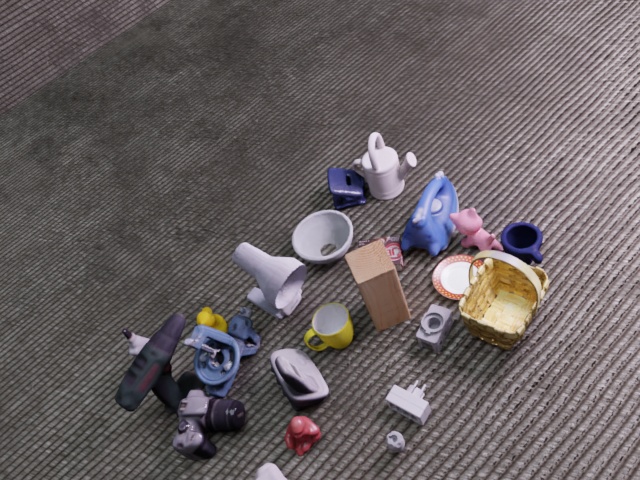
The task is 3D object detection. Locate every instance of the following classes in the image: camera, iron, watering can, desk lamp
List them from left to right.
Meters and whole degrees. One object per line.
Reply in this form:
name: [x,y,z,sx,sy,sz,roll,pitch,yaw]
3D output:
camera: [-0.245,0.402,1.271,0.136,0.101,0.143,-6,51,16]
desk lamp: [-0.119,0.102,1.395,0.202,0.214,0.118,24,64,34]
watering can: [0.172,-0.210,1.556,0.172,0.194,0.101,-14,49,9]
iron: [0.285,-0.090,1.452,0.118,0.142,0.258,11,57,27]

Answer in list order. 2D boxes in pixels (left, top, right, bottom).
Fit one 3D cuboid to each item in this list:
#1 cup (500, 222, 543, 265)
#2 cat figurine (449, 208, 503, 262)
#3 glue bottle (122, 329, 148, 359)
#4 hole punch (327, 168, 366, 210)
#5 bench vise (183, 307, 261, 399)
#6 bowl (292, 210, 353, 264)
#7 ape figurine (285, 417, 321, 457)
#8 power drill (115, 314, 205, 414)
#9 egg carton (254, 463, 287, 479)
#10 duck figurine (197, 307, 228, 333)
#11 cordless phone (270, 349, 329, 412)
cup: [0.473,0.028,1.319,0.091,0.095,0.117,-28,48,-3]
cat figurine: [0.375,-0.024,1.382,0.067,0.118,0.127,-38,50,-12]
glue bottle: [-0.437,0.265,1.404,0.037,0.173,0.078,-5,51,17]
hole punch: [0.076,-0.155,1.616,0.101,0.091,0.108,-13,49,10]
bench vise: [-0.237,0.234,1.325,0.121,0.220,0.207,-3,52,18]
bowl: [0.014,0.005,1.518,0.167,0.075,0.167,-10,50,12]
ape figurine: [-0.041,0.402,1.203,0.077,0.092,0.076,-9,50,13]
power drill: [-0.354,0.305,1.318,0.075,0.209,0.230,22,63,33]
egg carton: [-0.095,0.526,1.136,0.107,0.070,0.149,-42,51,-15]
duck figurine: [-0.281,0.218,1.444,0.077,0.086,0.104,-15,49,9]
cordless phone: [-0.063,0.278,1.249,0.094,0.185,0.147,-34,49,-8]
